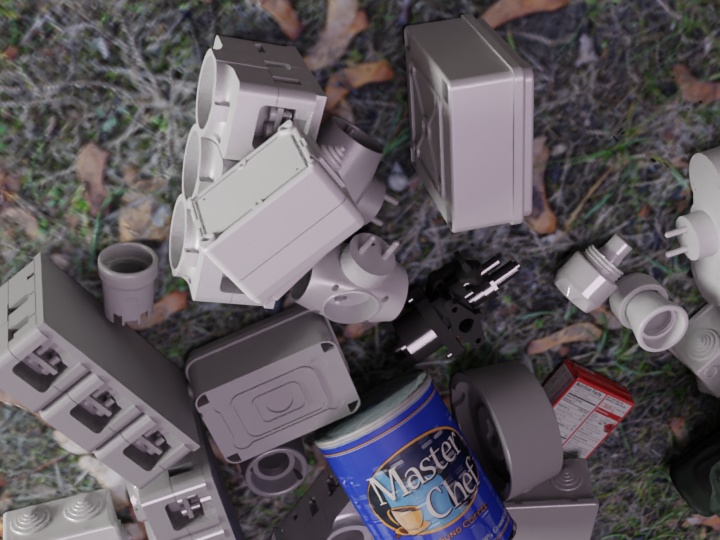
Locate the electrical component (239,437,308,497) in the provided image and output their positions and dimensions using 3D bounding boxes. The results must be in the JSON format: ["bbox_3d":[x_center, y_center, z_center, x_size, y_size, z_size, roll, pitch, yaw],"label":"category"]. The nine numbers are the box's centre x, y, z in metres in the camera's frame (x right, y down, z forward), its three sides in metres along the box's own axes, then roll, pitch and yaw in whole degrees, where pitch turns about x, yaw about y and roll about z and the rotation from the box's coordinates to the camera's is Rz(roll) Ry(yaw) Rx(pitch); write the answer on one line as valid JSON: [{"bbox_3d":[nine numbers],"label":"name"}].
[{"bbox_3d":[-0.070,0.145,0.850,0.055,0.047,0.055,-8,123,-13],"label":"electrical component"}]

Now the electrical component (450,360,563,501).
[{"bbox_3d":[0.123,0.125,0.866,0.060,0.108,0.108,-17,125,-15],"label":"electrical component"}]

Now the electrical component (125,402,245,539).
[{"bbox_3d":[-0.132,0.193,0.834,0.062,0.089,0.150,-18,125,-7],"label":"electrical component"}]

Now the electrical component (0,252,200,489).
[{"bbox_3d":[-0.188,0.074,0.741,0.062,0.089,0.150,-38,124,7],"label":"electrical component"}]

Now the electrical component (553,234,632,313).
[{"bbox_3d":[0.186,0.000,0.845,0.043,0.043,0.062,34,105,-32],"label":"electrical component"}]

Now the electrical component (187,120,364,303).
[{"bbox_3d":[-0.042,-0.035,0.625,0.096,0.061,0.061,-37,125,7],"label":"electrical component"}]

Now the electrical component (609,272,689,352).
[{"bbox_3d":[0.233,0.033,0.873,0.045,0.055,0.045,-8,123,-13],"label":"electrical component"}]

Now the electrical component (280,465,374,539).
[{"bbox_3d":[0.021,0.232,0.925,0.150,0.061,0.089,27,109,-30],"label":"electrical component"}]

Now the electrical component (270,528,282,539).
[{"bbox_3d":[-0.090,0.265,0.922,0.064,0.042,0.081,8,117,-18],"label":"electrical component"}]

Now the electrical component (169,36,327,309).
[{"bbox_3d":[-0.078,-0.063,0.691,0.062,0.089,0.150,5,119,-21],"label":"electrical component"}]

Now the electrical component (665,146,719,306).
[{"bbox_3d":[0.275,-0.030,0.849,0.074,0.052,0.138,-18,125,-7],"label":"electrical component"}]

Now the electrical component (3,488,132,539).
[{"bbox_3d":[-0.230,0.225,0.847,0.100,0.048,0.099,-12,124,-11],"label":"electrical component"}]

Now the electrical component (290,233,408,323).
[{"bbox_3d":[0.000,0.000,0.774,0.077,0.044,0.079,13,141,-25],"label":"electrical component"}]

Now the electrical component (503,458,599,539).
[{"bbox_3d":[0.156,0.206,0.940,0.100,0.048,0.099,-3,139,1],"label":"electrical component"}]

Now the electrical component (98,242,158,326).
[{"bbox_3d":[-0.160,0.010,0.742,0.040,0.040,0.046,-4,128,-16],"label":"electrical component"}]

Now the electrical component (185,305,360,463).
[{"bbox_3d":[-0.066,0.083,0.806,0.113,0.057,0.078,-23,125,-3],"label":"electrical component"}]

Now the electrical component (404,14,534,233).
[{"bbox_3d":[0.070,-0.098,0.707,0.056,0.108,0.108,-11,123,-8],"label":"electrical component"}]

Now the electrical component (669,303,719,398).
[{"bbox_3d":[0.329,0.067,0.930,0.100,0.048,0.100,-45,125,10],"label":"electrical component"}]

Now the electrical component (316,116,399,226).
[{"bbox_3d":[-0.009,-0.055,0.746,0.079,0.044,0.077,26,110,-30],"label":"electrical component"}]
